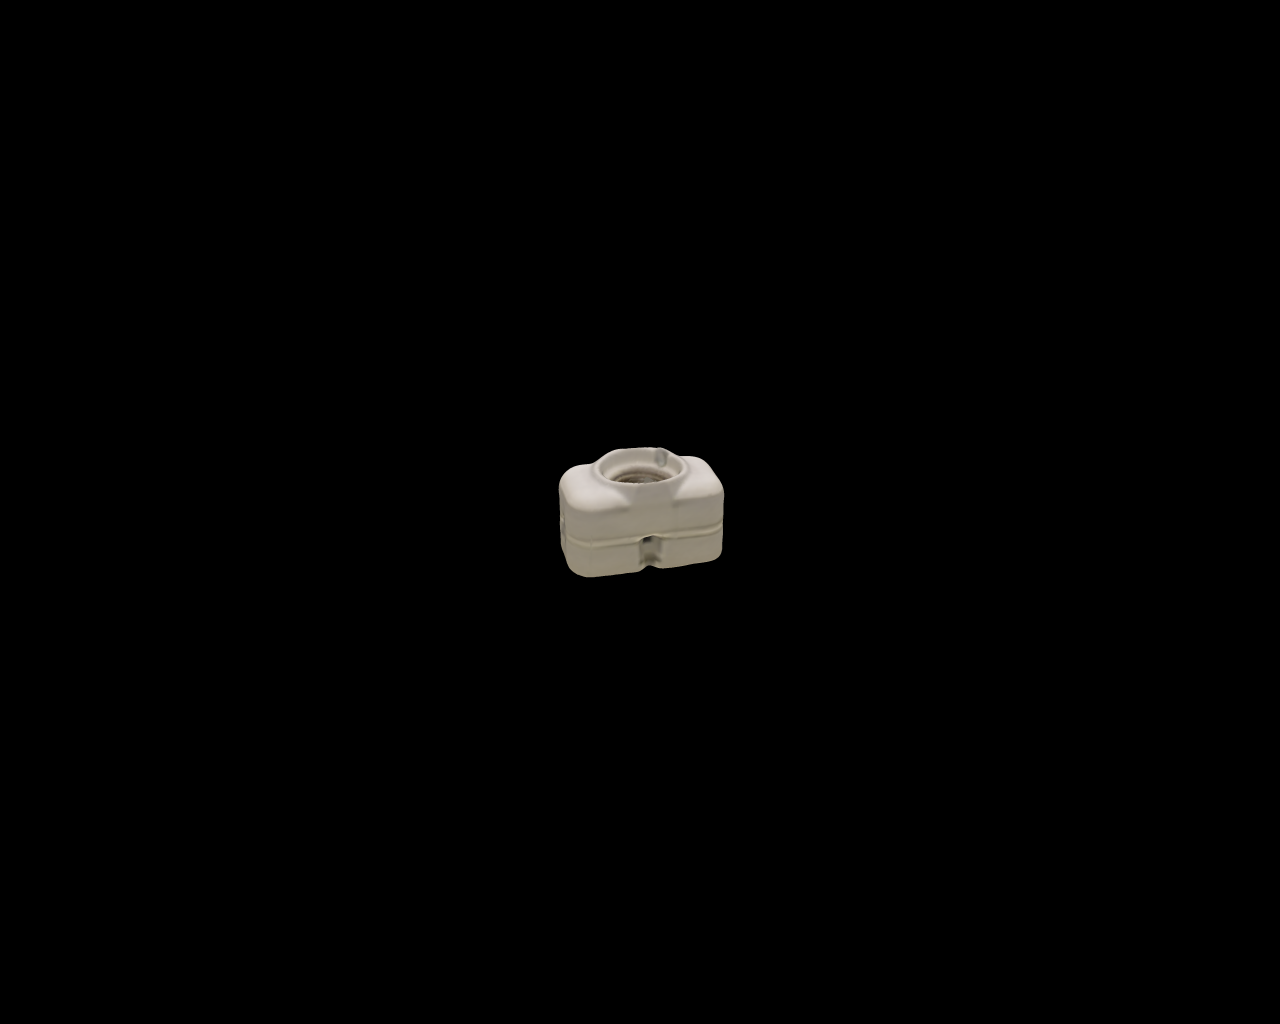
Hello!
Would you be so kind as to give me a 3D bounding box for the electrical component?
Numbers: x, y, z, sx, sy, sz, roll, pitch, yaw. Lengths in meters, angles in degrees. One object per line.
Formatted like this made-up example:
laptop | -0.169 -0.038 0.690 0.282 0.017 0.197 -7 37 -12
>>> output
electrical component | 0.001 -0.003 0.650 0.095 0.059 0.054 -6 28 -12
